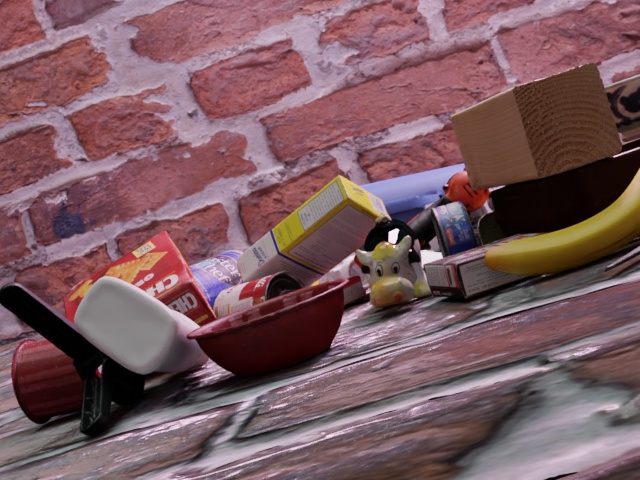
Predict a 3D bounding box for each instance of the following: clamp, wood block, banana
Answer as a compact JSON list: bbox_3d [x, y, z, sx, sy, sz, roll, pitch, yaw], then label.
[{"bbox_3d":[-0.226,0.111,1.039,0.036,0.164,0.210,-37,-9,6],"label":"clamp"},{"bbox_3d":[0.214,-0.110,1.091,0.090,0.091,0.206,-18,2,-9],"label":"wood block"},{"bbox_3d":[0.248,-0.012,0.980,0.197,0.037,0.070,-33,48,-9],"label":"banana"}]

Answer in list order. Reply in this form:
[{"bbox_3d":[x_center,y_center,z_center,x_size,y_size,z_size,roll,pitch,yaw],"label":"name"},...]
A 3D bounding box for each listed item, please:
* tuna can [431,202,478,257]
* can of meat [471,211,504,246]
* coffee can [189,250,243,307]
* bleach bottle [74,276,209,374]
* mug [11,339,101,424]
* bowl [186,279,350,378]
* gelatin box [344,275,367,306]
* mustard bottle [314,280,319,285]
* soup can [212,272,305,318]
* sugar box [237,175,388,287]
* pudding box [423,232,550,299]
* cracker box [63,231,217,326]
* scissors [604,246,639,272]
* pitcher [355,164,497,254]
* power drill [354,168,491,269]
[{"bbox_3d":[0.146,0.003,1.138,0.034,0.086,0.086,-16,2,2],"label":"tuna can"},{"bbox_3d":[0.223,-0.012,1.248,0.102,0.057,0.084,-19,0,-8],"label":"can of meat"},{"bbox_3d":[-0.156,0.080,1.496,0.103,0.103,0.140,-17,3,37],"label":"coffee can"},{"bbox_3d":[-0.159,0.101,1.097,0.068,0.103,0.250,-57,-15,-5],"label":"bleach bottle"},{"bbox_3d":[-0.266,0.137,1.142,0.081,0.093,0.117,-13,21,13],"label":"mug"},{"bbox_3d":[-0.041,0.088,1.003,0.162,0.055,0.162,-19,3,1],"label":"bowl"},{"bbox_3d":[0.000,0.074,1.296,0.073,0.030,0.089,-22,3,-44],"label":"gelatin box"},{"bbox_3d":[-0.101,0.079,1.615,0.192,0.058,0.096,-18,2,9],"label":"mustard bottle"},{"bbox_3d":[-0.071,0.080,1.262,0.102,0.068,0.068,-17,3,44],"label":"soup can"},{"bbox_3d":[-0.009,0.001,1.301,0.176,0.048,0.093,-36,-38,23],"label":"sugar box"},{"bbox_3d":[0.169,0.024,1.039,0.113,0.039,0.090,-19,2,-14],"label":"pudding box"},{"bbox_3d":[-0.228,0.082,1.310,0.164,0.072,0.214,-33,22,-5],"label":"cracker box"},{"bbox_3d":[0.315,-0.008,0.919,0.096,0.016,0.201,-17,3,31],"label":"scissors"},{"bbox_3d":[0.163,-0.050,1.740,0.243,0.145,0.149,-15,36,19],"label":"pitcher"},{"bbox_3d":[0.129,-0.017,1.326,0.188,0.057,0.184,-42,-4,5],"label":"power drill"}]
